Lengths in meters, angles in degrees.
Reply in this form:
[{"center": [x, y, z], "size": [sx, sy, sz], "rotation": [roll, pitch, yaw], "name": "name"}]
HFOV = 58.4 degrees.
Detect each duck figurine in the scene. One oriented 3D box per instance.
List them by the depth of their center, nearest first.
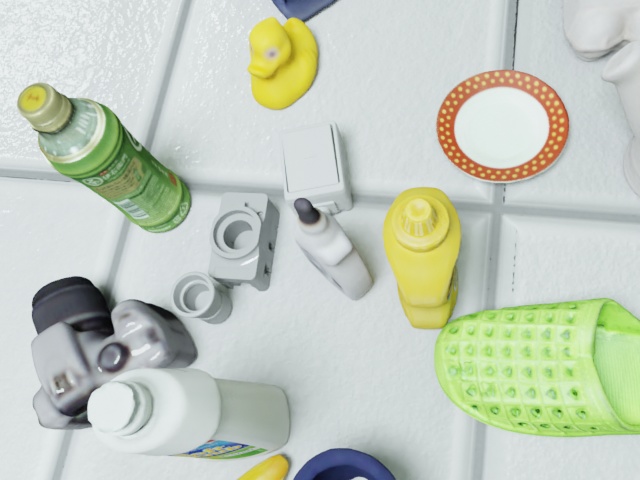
[{"center": [-0.047, -0.208, 0.630], "size": [0.077, 0.086, 0.105], "rotation": [21, 77, 18], "name": "duck figurine"}]

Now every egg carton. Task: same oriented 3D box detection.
[{"center": [0.302, -0.256, 0.583], "size": [0.107, 0.069, 0.150], "rotation": [0, 71, 12], "name": "egg carton"}]

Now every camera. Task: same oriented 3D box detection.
[{"center": [-0.219, 0.094, 0.554], "size": [0.143, 0.101, 0.136], "rotation": [-33, 68, 0], "name": "camera"}]

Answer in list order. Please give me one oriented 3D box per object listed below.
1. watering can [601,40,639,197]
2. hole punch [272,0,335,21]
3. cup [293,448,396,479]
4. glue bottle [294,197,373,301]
[{"center": [0.315, -0.102, 0.460], "size": [0.172, 0.194, 0.101], "rotation": [9, 73, 15], "name": "watering can"}, {"center": [-0.027, -0.327, 0.664], "size": [0.108, 0.091, 0.101], "rotation": [-35, 68, -2], "name": "hole punch"}, {"center": [0.026, 0.229, 0.459], "size": [0.091, 0.095, 0.118], "rotation": [-4, 71, 11], "name": "cup"}, {"center": [0.005, 0.002, 0.500], "size": [0.037, 0.173, 0.078], "rotation": [-45, 68, -5], "name": "glue bottle"}]
